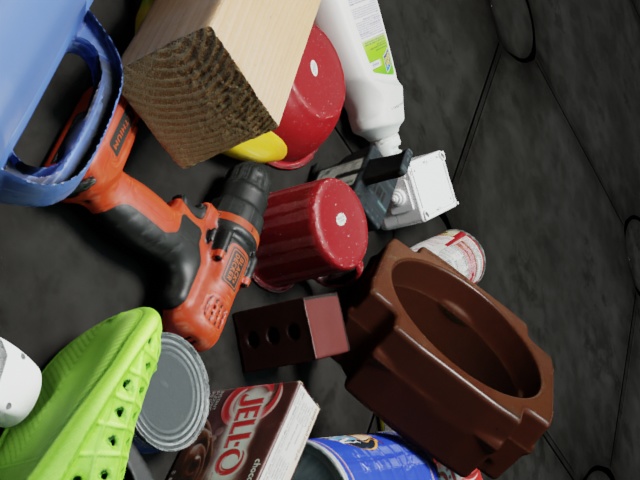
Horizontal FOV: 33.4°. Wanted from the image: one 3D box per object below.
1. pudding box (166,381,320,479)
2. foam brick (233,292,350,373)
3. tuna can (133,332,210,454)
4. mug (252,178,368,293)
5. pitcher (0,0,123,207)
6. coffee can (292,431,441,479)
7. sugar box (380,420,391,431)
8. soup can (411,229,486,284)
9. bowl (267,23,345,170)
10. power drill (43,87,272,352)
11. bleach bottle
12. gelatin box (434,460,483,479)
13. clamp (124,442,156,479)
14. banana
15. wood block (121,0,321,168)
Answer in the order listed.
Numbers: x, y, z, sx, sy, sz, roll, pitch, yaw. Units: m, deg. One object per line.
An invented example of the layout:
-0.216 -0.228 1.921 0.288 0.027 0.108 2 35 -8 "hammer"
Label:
-0.060 0.160 0.792 0.039 0.090 0.113 53 41 -31 "pudding box"
-0.024 0.076 0.883 0.051 0.078 0.053 -6 82 -54 "foam brick"
-0.120 0.111 0.773 0.086 0.034 0.086 23 61 -49 "tuna can"
-0.006 0.001 0.929 0.117 0.082 0.093 51 42 -31 "mug"
-0.203 -0.133 0.655 0.242 0.145 0.149 -72 150 -41 "pitcher"
0.022 0.212 0.879 0.140 0.103 0.103 9 72 -53 "coffee can"
0.104 0.212 1.046 0.093 0.048 0.176 2 80 -52 "sugar box"
0.121 0.032 1.111 0.102 0.069 0.068 -23 98 -55 "soup can"
-0.025 -0.149 0.978 0.161 0.055 0.162 24 60 -49 "bowl"
-0.113 -0.035 0.812 0.187 0.057 0.184 48 41 -34 "power drill"
0.027 -0.200 1.065 0.102 0.068 0.251 -35 110 -53 "bleach bottle"
0.110 0.208 0.993 0.089 0.030 0.073 -19 94 -47 "gelatin box"
-0.130 0.214 0.719 0.120 0.039 0.171 26 58 -50 "clamp"
-0.094 -0.120 0.875 0.069 0.037 0.197 -53 126 -23 "banana"
-0.071 -0.160 0.810 0.090 0.090 0.206 54 30 -29 "wood block"
